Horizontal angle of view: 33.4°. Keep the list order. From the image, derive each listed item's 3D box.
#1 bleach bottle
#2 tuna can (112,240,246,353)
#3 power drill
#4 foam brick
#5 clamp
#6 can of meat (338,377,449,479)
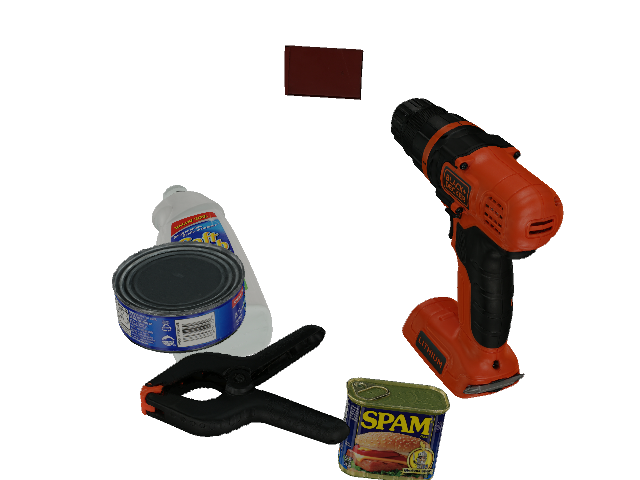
[{"bbox_3d":[-0.130,0.022,1.101,0.102,0.068,0.251,-13,38,-14],"label":"bleach bottle"},{"bbox_3d":[-0.091,0.036,0.698,0.086,0.034,0.086,-1,31,0],"label":"tuna can"},{"bbox_3d":[0.100,0.005,0.778,0.057,0.188,0.185,-13,34,-19],"label":"power drill"},{"bbox_3d":[0.002,-0.173,1.101,0.078,0.051,0.053,2,10,-6],"label":"foam brick"},{"bbox_3d":[-0.063,0.118,0.896,0.171,0.039,0.120,4,38,-6],"label":"clamp"},{"bbox_3d":[0.071,0.190,1.062,0.102,0.084,0.057,7,17,-4],"label":"can of meat"}]
